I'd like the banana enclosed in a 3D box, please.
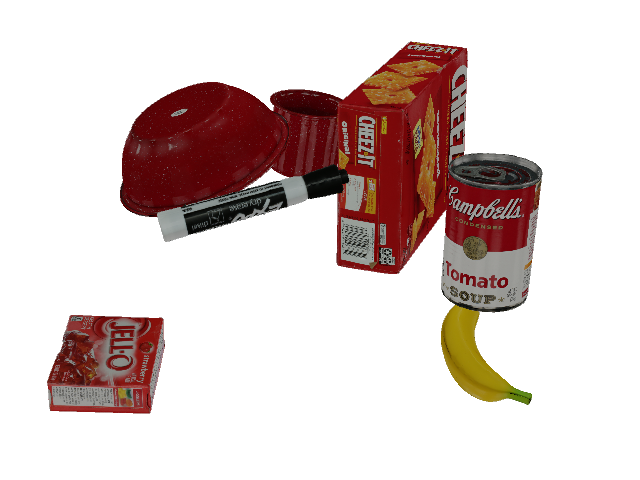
[{"bbox_3d":[0.165,0.120,1.162,0.069,0.037,0.198,11,27,-16],"label":"banana"}]

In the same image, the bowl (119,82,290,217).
[{"bbox_3d":[-0.110,-0.089,0.916,0.162,0.055,0.162,-17,32,11],"label":"bowl"}]

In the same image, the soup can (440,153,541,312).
[{"bbox_3d":[0.125,-0.006,0.795,0.068,0.102,0.068,1,24,-1],"label":"soup can"}]

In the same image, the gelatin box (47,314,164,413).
[{"bbox_3d":[-0.157,0.090,0.793,0.073,0.030,0.089,2,30,-1],"label":"gelatin box"}]

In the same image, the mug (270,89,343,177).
[{"bbox_3d":[-0.012,-0.125,1.238,0.093,0.081,0.117,17,27,17],"label":"mug"}]

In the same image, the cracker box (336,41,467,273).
[{"bbox_3d":[0.084,-0.086,1.041,0.072,0.164,0.213,10,28,21],"label":"cracker box"}]

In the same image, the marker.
[{"bbox_3d":[-0.041,-0.024,0.662,0.121,0.020,0.020,-16,2,-8],"label":"marker"}]
